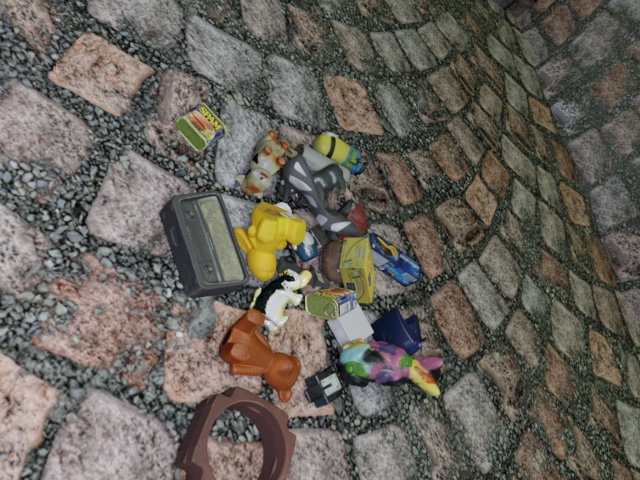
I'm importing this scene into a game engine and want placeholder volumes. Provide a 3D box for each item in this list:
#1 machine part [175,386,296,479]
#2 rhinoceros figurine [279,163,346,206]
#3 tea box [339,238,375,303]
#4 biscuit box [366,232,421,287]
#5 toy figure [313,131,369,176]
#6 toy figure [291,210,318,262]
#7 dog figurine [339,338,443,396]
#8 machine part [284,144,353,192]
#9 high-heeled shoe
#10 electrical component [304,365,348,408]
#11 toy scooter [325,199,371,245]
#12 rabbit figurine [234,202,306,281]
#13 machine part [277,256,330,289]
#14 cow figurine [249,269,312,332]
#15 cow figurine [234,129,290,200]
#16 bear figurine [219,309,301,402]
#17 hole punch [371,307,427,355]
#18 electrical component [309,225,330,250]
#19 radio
[{"bbox_3d":[-0.157,0.402,1.029,0.201,0.087,0.201,37,47,-22],"label":"machine part"},{"bbox_3d":[-0.018,-0.149,1.456,0.190,0.073,0.112,-22,111,-19],"label":"rhinoceros figurine"},{"bbox_3d":[0.099,0.081,1.393,0.169,0.068,0.098,74,21,-52],"label":"tea box"},{"bbox_3d":[0.206,0.059,1.573,0.202,0.059,0.063,33,48,-23],"label":"biscuit box"},{"bbox_3d":[0.060,-0.255,1.617,0.180,0.082,0.089,35,44,-24],"label":"toy figure"},{"bbox_3d":[-0.056,-0.019,1.391,0.154,0.058,0.064,63,20,10],"label":"toy figure"},{"bbox_3d":[0.177,0.302,1.264,0.191,0.219,0.108,11,84,-50],"label":"dog figurine"},{"bbox_3d":[0.001,-0.205,1.535,0.243,0.079,0.079,24,52,-29],"label":"machine part"},{"bbox_3d":[0.013,-0.115,1.376,0.249,0.145,0.086,23,22,-7],"label":"high-heeled shoe"},{"bbox_3d":[0.002,0.343,1.231,0.119,0.048,0.075,-20,80,-46],"label":"electrical component"},{"bbox_3d":[0.097,-0.027,1.505,0.135,0.075,0.184,40,41,-7],"label":"toy scooter"},{"bbox_3d":[-0.135,0.007,1.250,0.122,0.173,0.163,-9,28,-45],"label":"rabbit figurine"},{"bbox_3d":[-0.044,0.083,1.338,0.139,0.039,0.084,21,23,-25],"label":"machine part"},{"bbox_3d":[-0.092,0.121,1.251,0.098,0.068,0.167,39,59,-8],"label":"cow figurine"},{"bbox_3d":[-0.150,-0.186,1.375,0.085,0.127,0.195,36,32,-21],"label":"cow figurine"},{"bbox_3d":[-0.111,0.250,1.132,0.196,0.132,0.120,35,53,-13],"label":"bear figurine"},{"bbox_3d":[0.199,0.250,1.407,0.092,0.142,0.116,30,35,-28],"label":"hole punch"},{"bbox_3d":[-0.003,-0.004,1.453,0.094,0.021,0.063,-34,90,-48],"label":"electrical component"},{"bbox_3d":[-0.256,0.009,1.182,0.131,0.073,0.229,-9,71,-44],"label":"radio"}]
